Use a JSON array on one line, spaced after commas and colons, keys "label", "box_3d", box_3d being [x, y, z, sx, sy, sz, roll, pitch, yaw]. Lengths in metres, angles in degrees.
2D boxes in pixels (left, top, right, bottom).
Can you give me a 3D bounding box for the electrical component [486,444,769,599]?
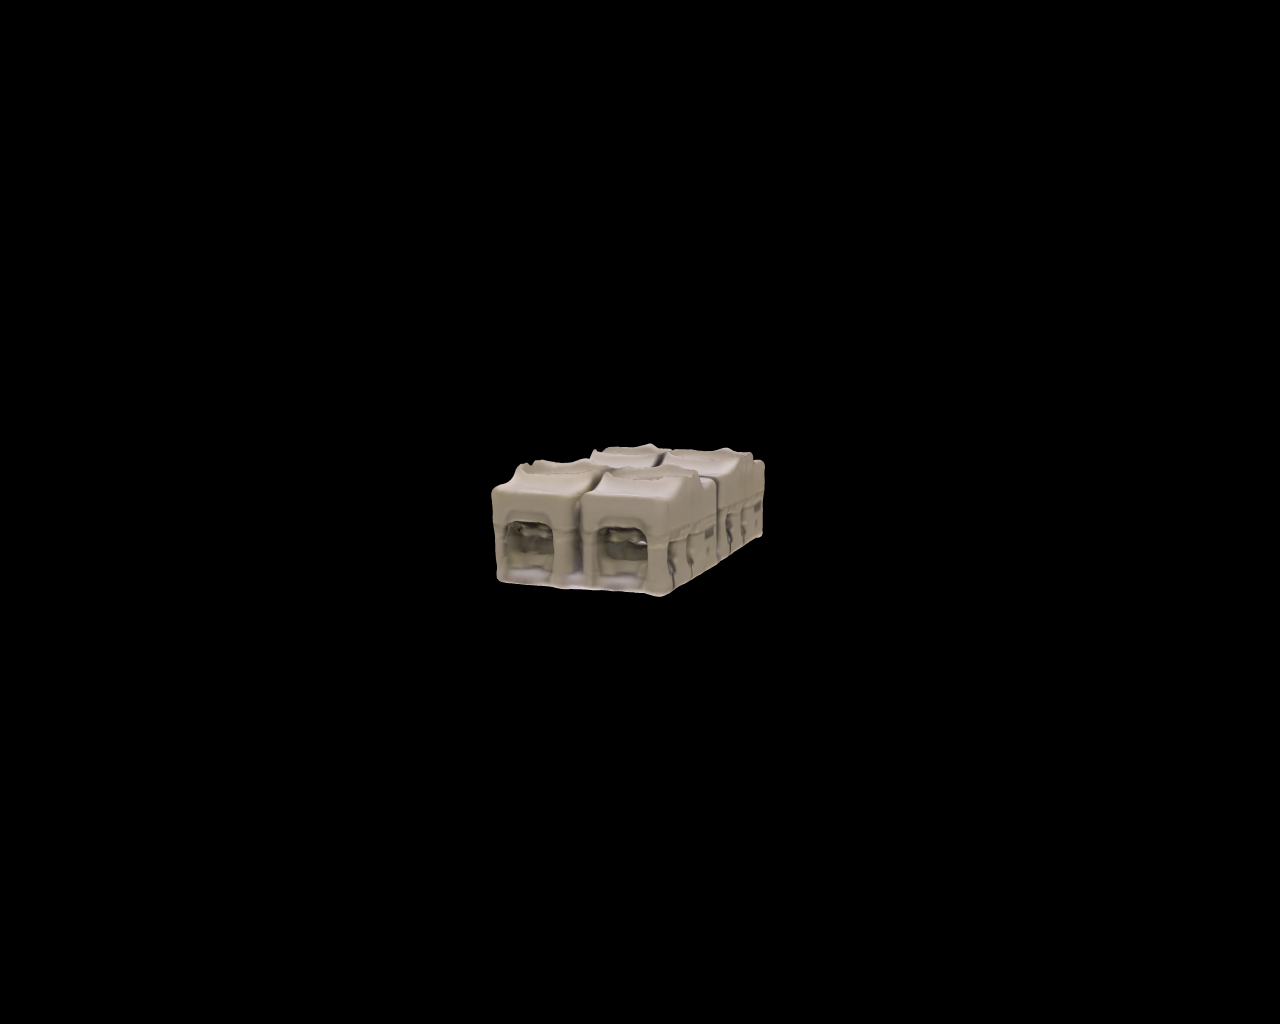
[{"label": "electrical component", "box_3d": [0.001, -0.003, 0.650, 0.105, 0.060, 0.186, 4, 10, 23]}]
